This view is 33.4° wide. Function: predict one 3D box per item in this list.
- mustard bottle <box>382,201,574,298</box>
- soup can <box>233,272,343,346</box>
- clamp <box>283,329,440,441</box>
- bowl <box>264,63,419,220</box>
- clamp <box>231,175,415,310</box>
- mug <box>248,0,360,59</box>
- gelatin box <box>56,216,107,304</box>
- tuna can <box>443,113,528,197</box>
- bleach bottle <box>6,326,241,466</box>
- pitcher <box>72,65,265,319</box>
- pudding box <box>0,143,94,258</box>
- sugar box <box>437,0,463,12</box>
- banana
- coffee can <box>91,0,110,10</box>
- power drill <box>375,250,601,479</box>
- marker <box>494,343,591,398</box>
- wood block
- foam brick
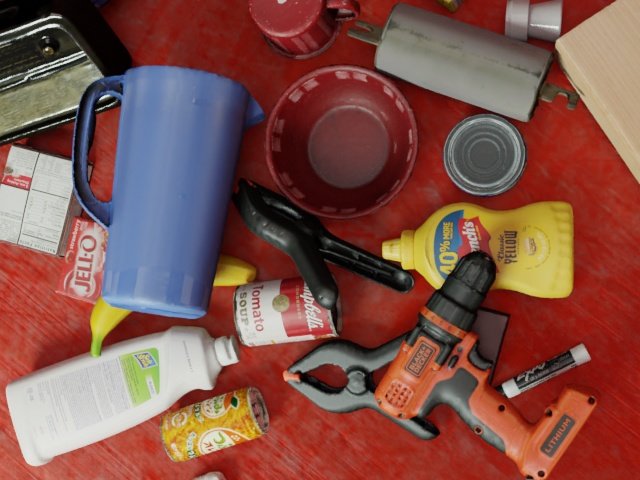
[{"bbox_3d":[0.159,0.010,1.086,0.192,0.058,0.096,0,84,11],"label":"mustard bottle"},{"bbox_3d":[-0.033,0.073,1.116,0.102,0.068,0.068,-8,87,11],"label":"soup can"},{"bbox_3d":[0.049,0.154,1.112,0.172,0.039,0.120,-7,89,20],"label":"clamp"},{"bbox_3d":[0.026,-0.100,1.116,0.162,0.055,0.162,0,88,11],"label":"bowl"},{"bbox_3d":[-0.007,0.001,1.100,0.210,0.164,0.036,41,113,32],"label":"clamp"},{"bbox_3d":[-0.016,-0.242,1.115,0.117,0.081,0.093,5,89,11],"label":"mug"},{"bbox_3d":[-0.245,0.026,1.178,0.073,0.030,0.089,15,91,11],"label":"gelatin box"},{"bbox_3d":[0.170,-0.087,1.096,0.086,0.033,0.086,0,91,13],"label":"tuna can"},{"bbox_3d":[-0.205,0.160,1.151,0.251,0.068,0.102,-18,88,7],"label":"bleach bottle"},{"bbox_3d":[-0.161,-0.049,1.079,0.149,0.144,0.243,3,81,32],"label":"pitcher"},{"bbox_3d":[-0.311,-0.044,1.189,0.090,0.039,0.113,15,93,10],"label":"pudding box"},{"bbox_3d":[0.097,-0.328,1.115,0.176,0.048,0.093,40,96,13],"label":"sugar box"},{"bbox_3d":[-0.167,0.054,1.145,0.197,0.037,0.069,-26,90,-6],"label":"banana"},{"bbox_3d":[-0.225,-0.324,1.148,0.140,0.102,0.103,-35,82,8],"label":"coffee can"},{"bbox_3d":[0.170,0.127,1.027,0.188,0.057,0.184,33,98,13],"label":"power drill"},{"bbox_3d":[0.218,0.140,1.090,0.121,0.020,0.020,-28,83,9],"label":"marker"},{"bbox_3d":[0.324,-0.128,1.042,0.091,0.090,0.206,-34,83,8],"label":"wood block"},{"bbox_3d":[0.159,0.107,1.085,0.051,0.053,0.078,15,92,10],"label":"foam brick"}]
